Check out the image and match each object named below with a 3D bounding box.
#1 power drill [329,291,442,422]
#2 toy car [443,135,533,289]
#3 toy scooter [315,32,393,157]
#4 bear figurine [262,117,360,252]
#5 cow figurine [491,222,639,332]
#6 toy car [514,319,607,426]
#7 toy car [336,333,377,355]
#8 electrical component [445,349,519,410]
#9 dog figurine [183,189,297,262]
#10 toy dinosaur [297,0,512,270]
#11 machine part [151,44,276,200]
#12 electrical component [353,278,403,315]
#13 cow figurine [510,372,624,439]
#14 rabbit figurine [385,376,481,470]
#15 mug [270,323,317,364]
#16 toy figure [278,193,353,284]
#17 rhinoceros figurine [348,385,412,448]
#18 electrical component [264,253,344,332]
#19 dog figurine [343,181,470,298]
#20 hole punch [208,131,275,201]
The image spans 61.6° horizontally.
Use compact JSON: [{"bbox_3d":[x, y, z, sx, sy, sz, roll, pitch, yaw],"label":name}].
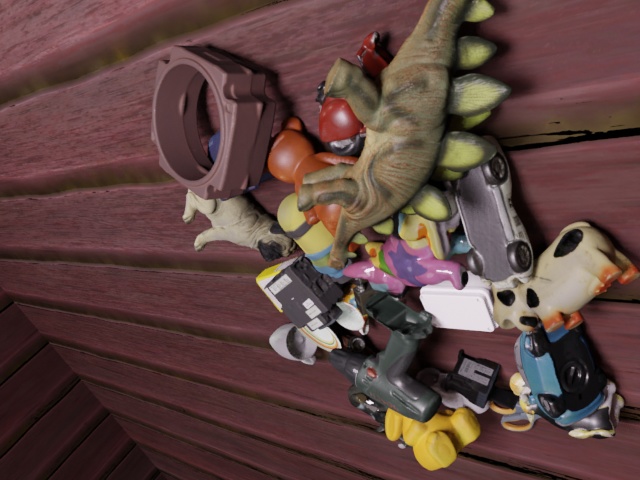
[{"bbox_3d":[0.105,0.190,0.910,0.232,0.086,0.207,30,125,35],"label":"power drill"},{"bbox_3d":[0.217,-0.033,0.690,0.074,0.056,0.201,-12,97,48],"label":"toy car"},{"bbox_3d":[0.059,-0.187,0.693,0.184,0.075,0.135,-9,121,40],"label":"toy scooter"},{"bbox_3d":[-0.003,-0.089,0.817,0.196,0.120,0.131,39,180,35],"label":"bear figurine"},{"bbox_3d":[0.298,0.055,0.710,0.194,0.085,0.127,-58,42,39],"label":"cow figurine"},{"bbox_3d":[0.341,0.184,0.801,0.161,0.109,0.103,66,161,-3],"label":"toy car"},{"bbox_3d":[0.110,0.258,1.101,0.202,0.053,0.089,46,161,-4],"label":"toy car"},{"bbox_3d":[0.284,0.250,0.933,0.119,0.075,0.047,22,139,27],"label":"electrical component"},{"bbox_3d":[-0.136,-0.051,0.984,0.191,0.121,0.172,4,134,18],"label":"dog figurine"},{"bbox_3d":[0.098,-0.141,0.605,0.199,0.105,0.470,15,123,-5],"label":"toy dinosaur"},{"bbox_3d":[-0.169,-0.177,0.810,0.201,0.087,0.201,35,125,32],"label":"machine part"},{"bbox_3d":[0.102,0.097,0.942,0.045,0.078,0.102,-129,26,-50],"label":"electrical component"},{"bbox_3d":[0.379,0.263,0.850,0.167,0.098,0.068,-4,131,41],"label":"cow figurine"},{"bbox_3d":[0.185,0.321,0.991,0.173,0.122,0.162,51,153,9],"label":"rabbit figurine"},{"bbox_3d":[-0.058,0.232,1.201,0.109,0.081,0.107,48,153,-19],"label":"mug"},{"bbox_3d":[0.001,-0.003,0.908,0.082,0.089,0.180,-14,115,38],"label":"toy figure"},{"bbox_3d":[0.143,0.382,1.179,0.190,0.073,0.112,36,140,5],"label":"rhinoceros figurine"},{"bbox_3d":[-0.024,0.103,0.982,0.134,0.058,0.115,49,141,-3],"label":"electrical component"},{"bbox_3d":[0.123,0.007,0.806,0.219,0.108,0.191,-5,124,45],"label":"dog figurine"},{"bbox_3d":[-0.134,-0.133,0.896,0.142,0.092,0.115,-13,115,50],"label":"hole punch"}]
